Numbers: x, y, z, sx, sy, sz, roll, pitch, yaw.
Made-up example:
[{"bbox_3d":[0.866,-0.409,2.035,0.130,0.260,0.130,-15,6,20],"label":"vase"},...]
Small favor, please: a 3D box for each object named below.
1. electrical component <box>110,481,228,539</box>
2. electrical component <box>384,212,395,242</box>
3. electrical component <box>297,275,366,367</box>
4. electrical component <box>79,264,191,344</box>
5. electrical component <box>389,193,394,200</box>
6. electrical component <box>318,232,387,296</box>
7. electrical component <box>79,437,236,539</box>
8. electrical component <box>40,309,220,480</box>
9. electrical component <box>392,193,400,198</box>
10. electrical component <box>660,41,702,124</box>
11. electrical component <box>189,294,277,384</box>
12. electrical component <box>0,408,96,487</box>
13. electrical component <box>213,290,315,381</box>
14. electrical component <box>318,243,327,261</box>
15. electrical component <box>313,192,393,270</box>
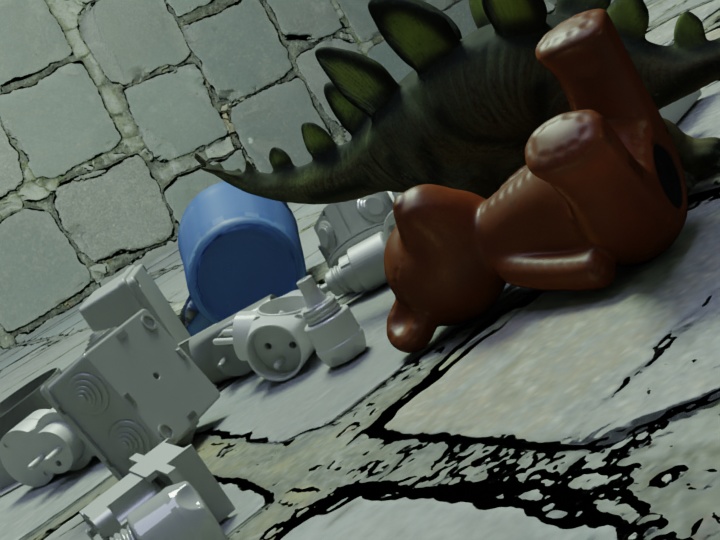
[{"bbox_3d":[-0.093,0.127,0.484,0.062,0.043,0.043,-33,10,-13],"label":"electrical component"},{"bbox_3d":[0.055,-0.033,0.860,0.055,0.055,0.047,-19,10,48],"label":"electrical component"},{"bbox_3d":[-0.023,0.032,0.720,0.035,0.061,0.035,-29,9,5],"label":"electrical component"},{"bbox_3d":[-0.197,0.057,0.974,0.056,0.108,0.108,-32,9,-2],"label":"electrical component"},{"bbox_3d":[0.056,-0.062,1.012,0.047,0.055,0.055,-17,15,37],"label":"electrical component"},{"bbox_3d":[0.000,0.000,0.891,0.078,0.040,0.040,-28,9,12],"label":"electrical component"},{"bbox_3d":[-0.107,0.123,0.553,0.064,0.042,0.081,-35,10,-23],"label":"electrical component"},{"bbox_3d":[-0.152,0.083,0.733,0.048,0.099,0.099,-39,4,27],"label":"electrical component"},{"bbox_3d":[0.077,-0.084,0.930,0.108,0.060,0.108,-37,-12,-9],"label":"electrical component"},{"bbox_3d":[0.217,-0.136,0.908,0.109,0.056,0.109,-22,12,40],"label":"electrical component"},{"bbox_3d":[-0.095,0.060,0.850,0.077,0.043,0.079,-28,10,9],"label":"electrical component"},{"bbox_3d":[-0.231,0.134,0.840,0.138,0.052,0.073,-25,10,26],"label":"electrical component"},{"bbox_3d":[-0.068,0.047,0.792,0.079,0.044,0.077,-4,17,16],"label":"electrical component"},{"bbox_3d":[-0.001,-0.047,1.038,0.083,0.075,0.047,-35,11,-31],"label":"electrical component"},{"bbox_3d":[0.002,-0.032,0.943,0.080,0.051,0.080,-23,-21,-9],"label":"electrical component"}]
